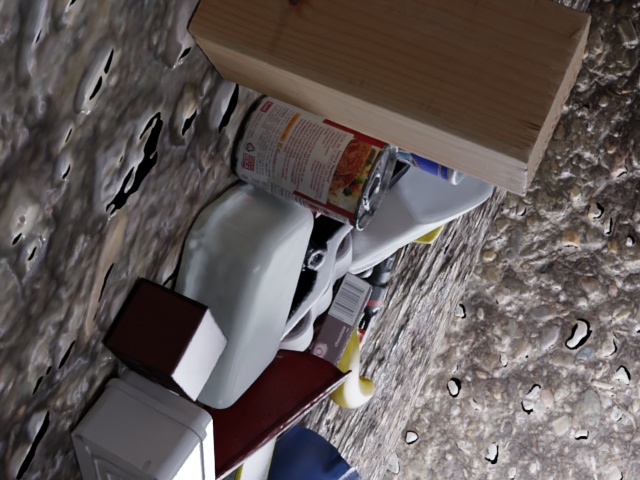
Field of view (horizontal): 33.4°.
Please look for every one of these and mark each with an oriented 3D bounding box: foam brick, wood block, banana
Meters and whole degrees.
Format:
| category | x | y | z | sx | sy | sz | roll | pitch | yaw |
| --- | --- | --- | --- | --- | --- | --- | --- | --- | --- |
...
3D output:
| category | x | y | z | sx | sy | sz | roll | pitch | yaw |
| --- | --- | --- | --- | --- | --- | --- | --- | --- | --- |
| foam brick | -0.101 | 0.067 | 0.710 | 0.051 | 0.053 | 0.078 | -63 | 166 | -16 |
| wood block | 0.042 | -0.112 | 0.625 | 0.091 | 0.206 | 0.090 | -65 | 167 | -6 |
| banana | 0.034 | 0.146 | 1.149 | 0.069 | 0.037 | 0.198 | -44 | 156 | -19 |

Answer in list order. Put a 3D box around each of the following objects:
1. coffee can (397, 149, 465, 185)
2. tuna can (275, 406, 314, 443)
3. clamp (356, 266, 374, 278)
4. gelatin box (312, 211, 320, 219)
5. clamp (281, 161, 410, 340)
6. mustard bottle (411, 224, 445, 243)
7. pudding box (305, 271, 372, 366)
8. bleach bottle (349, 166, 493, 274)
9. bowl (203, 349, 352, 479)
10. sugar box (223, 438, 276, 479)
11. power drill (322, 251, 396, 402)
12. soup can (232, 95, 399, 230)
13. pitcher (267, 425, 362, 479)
| category | x | y | z | sx | sy | sz | roll | pitch | yaw |
| --- | --- | --- | --- | --- | --- | --- | --- | --- | --- |
| coffee can | 0.063 | -0.117 | 0.845 | 0.102 | 0.140 | 0.103 | -60 | 165 | -27 |
| tuna can | -0.034 | 0.178 | 1.132 | 0.086 | 0.034 | 0.086 | -44 | 176 | -4 |
| clamp | 0.066 | -0.044 | 1.195 | 0.120 | 0.039 | 0.171 | -76 | 174 | -51 |
| gelatin box | 0.001 | -0.055 | 0.952 | 0.073 | 0.030 | 0.089 | -49 | 160 | -54 |
| clamp | -0.006 | 0.001 | 0.914 | 0.164 | 0.036 | 0.210 | -9 | 130 | -42 |
| mustard bottle | 0.126 | -0.084 | 1.272 | 0.191 | 0.058 | 0.096 | -78 | 172 | -57 |
| pudding box | 0.000 | 0.085 | 1.082 | 0.113 | 0.039 | 0.090 | -63 | -159 | -9 |
| bleach bottle | 0.070 | -0.018 | 1.068 | 0.102 | 0.068 | 0.251 | -25 | 173 | -24 |
| bowl | -0.051 | 0.141 | 0.903 | 0.162 | 0.055 | 0.162 | -38 | 172 | -6 |
| sugar box | -0.077 | 0.204 | 1.055 | 0.093 | 0.048 | 0.176 | -48 | 154 | -54 |
| power drill | 0.029 | 0.094 | 1.254 | 0.187 | 0.057 | 0.184 | -35 | 145 | -66 |
| soup can | -0.004 | -0.057 | 0.768 | 0.068 | 0.102 | 0.068 | -59 | 165 | -28 |
| pitcher | -0.068 | 0.331 | 1.162 | 0.242 | 0.145 | 0.149 | -49 | 146 | -42 |
